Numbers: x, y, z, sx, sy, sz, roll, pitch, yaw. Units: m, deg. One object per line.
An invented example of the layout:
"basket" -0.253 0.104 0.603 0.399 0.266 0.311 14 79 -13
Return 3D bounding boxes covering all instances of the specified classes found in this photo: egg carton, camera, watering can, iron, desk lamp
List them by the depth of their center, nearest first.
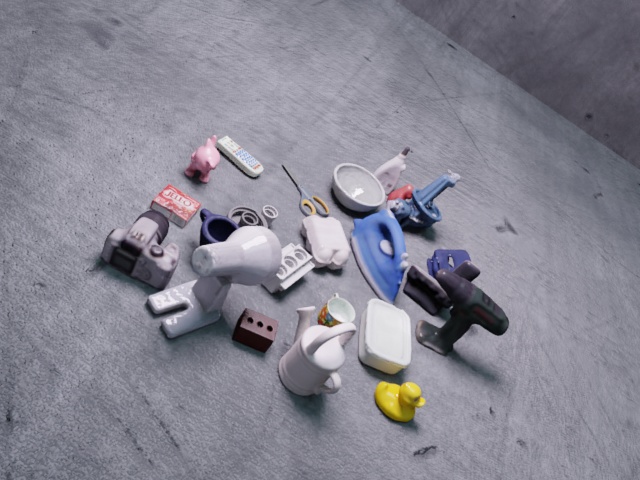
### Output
"desk lamp" -0.196 0.072 1.108 0.204 0.213 0.117 -19 64 -45
"watering can" -0.003 0.213 1.127 0.172 0.194 0.101 46 40 11
"camera" -0.342 0.002 1.158 0.143 0.100 0.137 30 40 -9
"egg carton" 0.013 0.005 1.438 0.107 0.069 0.150 6 49 -32
"iron" 0.177 0.028 1.478 0.119 0.141 0.258 7 48 -31

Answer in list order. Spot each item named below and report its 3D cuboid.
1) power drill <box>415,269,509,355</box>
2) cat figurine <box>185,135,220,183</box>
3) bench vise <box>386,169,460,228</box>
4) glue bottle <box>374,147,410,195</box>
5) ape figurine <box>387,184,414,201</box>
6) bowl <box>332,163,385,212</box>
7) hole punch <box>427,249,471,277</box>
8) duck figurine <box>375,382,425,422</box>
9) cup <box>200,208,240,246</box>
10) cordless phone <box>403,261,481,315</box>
"power drill" 0.326 0.183 1.384 0.230 0.208 0.075 28 40 -11
"cat figurine" -0.275 -0.205 1.393 0.067 0.117 0.128 25 41 -14
"bench vise" 0.295 -0.104 1.630 0.208 0.219 0.121 -21 65 -46
"glue bottle" 0.220 -0.215 1.720 0.078 0.173 0.037 27 40 -11
"ape figurine" 0.251 -0.129 1.722 0.076 0.092 0.078 39 40 3
"bowl" 0.098 -0.137 1.633 0.168 0.074 0.167 20 42 -19
"hole punch" 0.364 0.076 1.607 0.101 0.091 0.108 18 43 -21
"duck figurine" 0.176 0.334 1.225 0.104 0.086 0.077 35 40 -2
"cup" -0.234 -0.002 1.245 0.117 0.095 0.092 49 41 14
"cordless phone" 0.317 0.092 1.484 0.147 0.185 0.094 37 40 0
